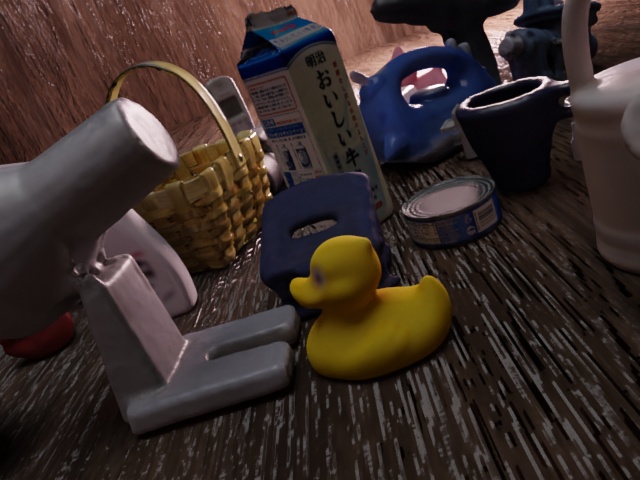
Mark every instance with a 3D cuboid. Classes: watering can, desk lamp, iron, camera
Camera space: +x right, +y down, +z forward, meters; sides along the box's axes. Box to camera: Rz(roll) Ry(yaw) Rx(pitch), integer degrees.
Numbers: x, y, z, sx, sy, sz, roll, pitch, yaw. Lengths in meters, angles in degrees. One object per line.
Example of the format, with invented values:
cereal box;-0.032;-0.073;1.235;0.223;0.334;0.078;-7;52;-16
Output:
watering can;0.206;-0.081;0.341;0.100;0.194;0.173;-18;21;11
desk lamp;-0.146;0.022;0.407;0.203;0.214;0.118;-19;20;8
iron;0.150;-0.197;0.767;0.259;0.142;0.118;-31;22;-24
camera;-0.102;-0.104;0.846;0.143;0.101;0.137;-14;22;21

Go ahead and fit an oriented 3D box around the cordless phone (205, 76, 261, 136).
cordless phone;-0.103;-0.197;0.961;0.148;0.185;0.093;-33;23;-28

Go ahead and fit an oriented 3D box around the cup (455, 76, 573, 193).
cup;0.195;-0.096;0.535;0.117;0.095;0.092;-7;25;35

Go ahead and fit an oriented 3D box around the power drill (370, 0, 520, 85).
power drill;0.208;-0.301;0.875;0.230;0.209;0.075;-25;21;-8

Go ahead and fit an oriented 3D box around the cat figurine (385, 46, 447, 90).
cat figurine;0.168;-0.292;1.026;0.127;0.118;0.067;-15;21;17

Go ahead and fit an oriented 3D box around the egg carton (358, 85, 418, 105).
egg carton;0.103;-0.190;0.903;0.107;0.069;0.150;-9;24;31

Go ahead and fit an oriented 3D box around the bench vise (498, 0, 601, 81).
bench vise;0.326;-0.331;0.816;0.121;0.220;0.208;-6;25;36

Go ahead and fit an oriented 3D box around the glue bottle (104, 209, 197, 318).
glue bottle;-0.189;0.002;0.560;0.078;0.173;0.037;-21;20;3

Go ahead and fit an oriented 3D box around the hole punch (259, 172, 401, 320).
hole punch;0.004;0.002;0.485;0.108;0.091;0.101;-17;21;14

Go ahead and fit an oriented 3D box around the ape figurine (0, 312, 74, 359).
ape figurine;-0.312;0.078;0.610;0.075;0.092;0.078;-1;29;44

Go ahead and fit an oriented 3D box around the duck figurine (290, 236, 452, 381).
duck figurine;0.029;0.036;0.379;0.104;0.086;0.077;-16;21;15
